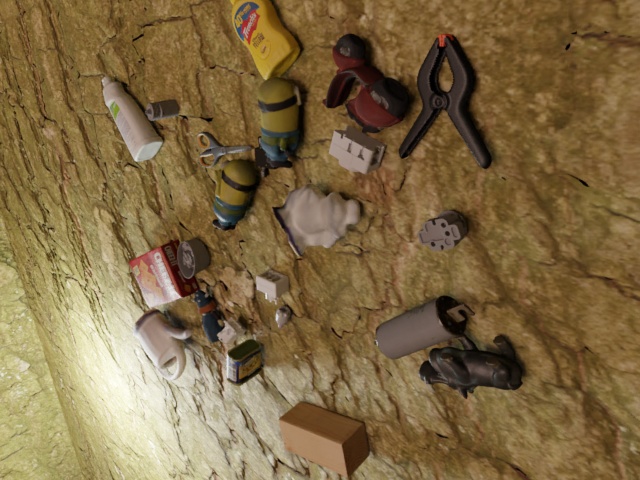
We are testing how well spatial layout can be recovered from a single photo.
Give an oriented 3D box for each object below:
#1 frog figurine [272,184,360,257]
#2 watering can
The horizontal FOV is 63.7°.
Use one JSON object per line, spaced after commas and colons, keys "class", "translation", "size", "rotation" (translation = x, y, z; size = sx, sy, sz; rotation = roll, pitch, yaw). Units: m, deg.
{"class": "frog figurine", "translation": [0.003, -0.053, 1.043], "size": [0.159, 0.122, 0.138], "rotation": [-25, 82, 9]}
{"class": "watering can", "translation": [-0.485, 0.306, 1.617], "size": [0.227, 0.105, 0.340], "rotation": [47, 134, 18]}
